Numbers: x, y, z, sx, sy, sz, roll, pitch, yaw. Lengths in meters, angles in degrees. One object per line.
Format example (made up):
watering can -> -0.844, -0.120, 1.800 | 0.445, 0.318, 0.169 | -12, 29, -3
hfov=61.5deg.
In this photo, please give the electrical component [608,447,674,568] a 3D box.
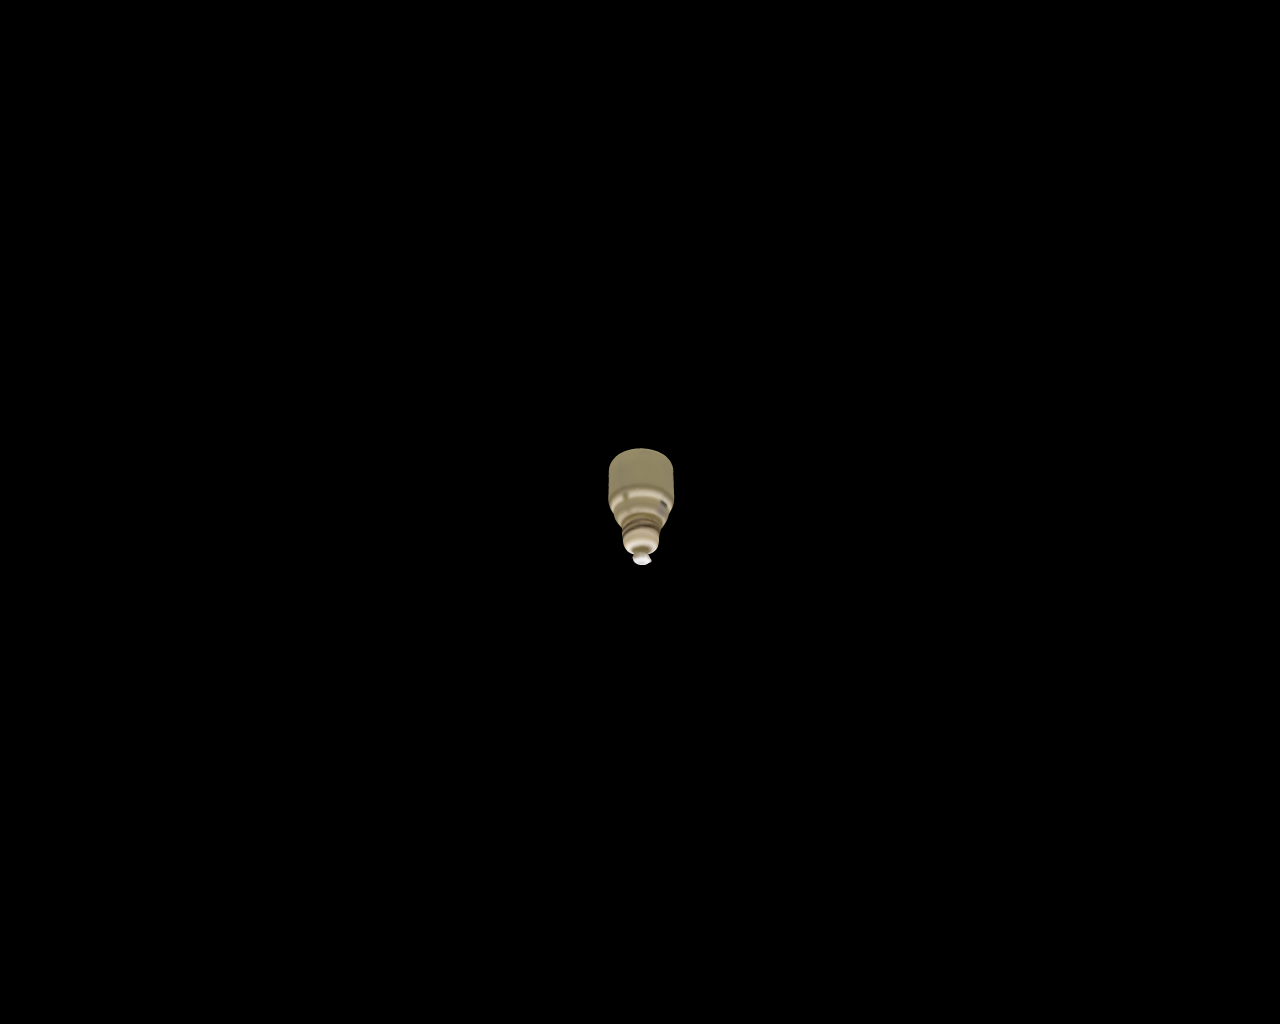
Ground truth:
electrical component -> 0.001, -0.003, 0.650 | 0.040, 0.078, 0.040 | 0, -33, 0
